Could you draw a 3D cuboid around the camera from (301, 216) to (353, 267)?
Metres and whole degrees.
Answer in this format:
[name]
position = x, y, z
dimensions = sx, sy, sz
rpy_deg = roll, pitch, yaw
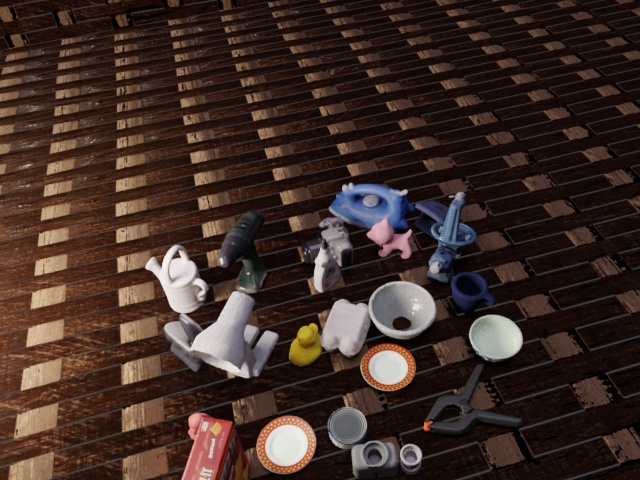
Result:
[camera]
position = 0.015, 0.006, 1.610
dimensions = 0.137, 0.101, 0.143
rpy_deg = -14, 46, -8

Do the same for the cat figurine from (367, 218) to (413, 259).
[cat figurine]
position = 0.196, -0.010, 1.597
dimensions = 0.127, 0.118, 0.067
rpy_deg = 1, 46, 7

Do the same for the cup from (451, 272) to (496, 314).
[cup]
position = 0.385, 0.148, 1.443
dimensions = 0.117, 0.095, 0.092
rpy_deg = 30, 56, 30

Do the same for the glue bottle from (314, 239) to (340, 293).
[glue bottle]
position = 0.015, 0.060, 1.507
dimensions = 0.037, 0.173, 0.078
rpy_deg = 30, 55, 29

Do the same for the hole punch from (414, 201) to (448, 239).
[hole punch]
position = 0.337, -0.074, 1.664
dimensions = 0.101, 0.091, 0.108
rpy_deg = -35, 53, -25

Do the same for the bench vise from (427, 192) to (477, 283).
[bench vise]
position = 0.352, -0.004, 1.506
dimensions = 0.121, 0.220, 0.207
rpy_deg = 5, 47, 10

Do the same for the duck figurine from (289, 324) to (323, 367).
[duck figurine]
position = -0.036, 0.249, 1.391
dimensions = 0.077, 0.086, 0.105
rpy_deg = 24, 53, 25

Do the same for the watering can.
[watering can]
position = -0.374, 0.094, 1.495
dimensions = 0.172, 0.194, 0.101
rpy_deg = 0, 46, 5

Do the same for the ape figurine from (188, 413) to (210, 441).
[ape figurine]
position = -0.261, 0.409, 1.253
dimensions = 0.076, 0.092, 0.077
rpy_deg = -7, 46, -1

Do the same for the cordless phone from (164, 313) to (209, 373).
[cordless phone]
position = -0.317, 0.217, 1.378
dimensions = 0.147, 0.185, 0.094
rpy_deg = 27, 54, 28

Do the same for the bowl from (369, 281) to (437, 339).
[bowl]
position = 0.205, 0.188, 1.435
dimensions = 0.167, 0.075, 0.167
rpy_deg = -3, 46, 3

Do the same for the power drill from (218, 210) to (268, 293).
[power drill]
position = -0.199, 0.041, 1.520
dimensions = 0.075, 0.209, 0.230
rpy_deg = 7, 47, 12

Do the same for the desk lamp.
[desk lamp]
position = -0.196, 0.233, 1.332
dimensions = 0.117, 0.214, 0.203
rpy_deg = 14, 49, 18

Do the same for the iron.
[iron]
position = 0.144, -0.113, 1.684
dimensions = 0.257, 0.142, 0.119
rpy_deg = 12, 48, 16

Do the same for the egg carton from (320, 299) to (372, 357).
[egg carton]
position = 0.067, 0.218, 1.423
dimensions = 0.107, 0.069, 0.150
rpy_deg = 11, 48, 15
